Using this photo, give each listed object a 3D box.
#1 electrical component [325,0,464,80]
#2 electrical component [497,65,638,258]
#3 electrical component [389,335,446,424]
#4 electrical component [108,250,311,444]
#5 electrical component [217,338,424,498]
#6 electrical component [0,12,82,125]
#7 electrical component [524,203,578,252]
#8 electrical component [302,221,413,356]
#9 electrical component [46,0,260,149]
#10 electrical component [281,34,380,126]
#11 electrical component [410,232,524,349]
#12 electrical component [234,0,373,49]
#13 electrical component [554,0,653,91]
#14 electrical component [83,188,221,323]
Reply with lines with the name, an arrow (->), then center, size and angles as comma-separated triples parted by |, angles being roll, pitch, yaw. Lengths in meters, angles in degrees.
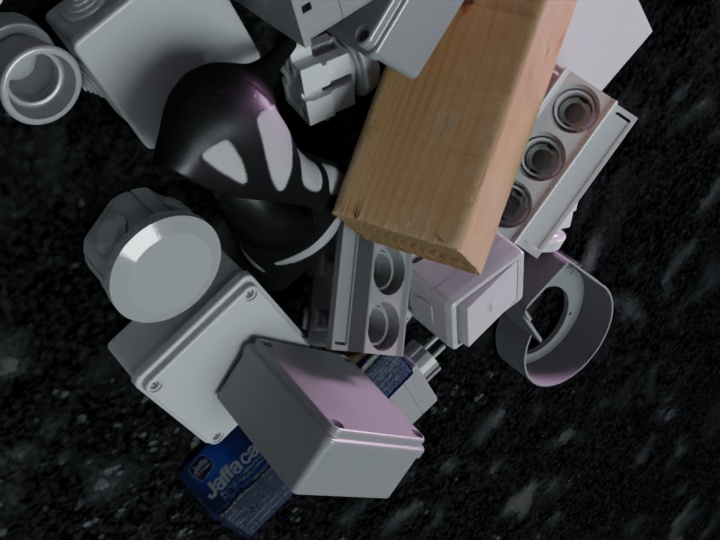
electrical component -> 0.013, -0.189, 0.654 | 0.056, 0.109, 0.108 | 18, 108, -52
electrical component -> 0.134, -0.081, 0.788 | 0.121, 0.079, 0.063 | -55, 170, 7
electrical component -> 0.046, 0.088, 0.962 | 0.077, 0.047, 0.065 | -42, 140, -9
electrical component -> -0.106, 0.056, 0.782 | 0.109, 0.056, 0.108 | -44, 142, -7
electrical component -> -0.027, 0.106, 0.765 | 0.109, 0.109, 0.056 | 17, 111, -49
electrical component -> -0.181, -0.109, 0.576 | 0.045, 0.055, 0.045 | -25, 135, -27
electrical component -> 0.164, -0.049, 0.964 | 0.066, 0.048, 0.055 | -12, 121, -38
electrical component -> 0.000, 0.000, 0.798 | 0.079, 0.063, 0.121 | 10, 84, -48
electrical component -> -0.119, -0.134, 0.620 | 0.100, 0.048, 0.099 | -42, 141, -9
electrical component -> -0.020, -0.133, 0.720 | 0.055, 0.048, 0.066 | -26, 136, -16
electrical component -> 0.093, 0.009, 0.870 | 0.096, 0.061, 0.061 | -35, 145, -21
electrical component -> -0.056, -0.225, 0.560 | 0.060, 0.105, 0.186 | -36, 140, -17
electrical component -> 0.129, -0.155, 0.830 | 0.186, 0.060, 0.105 | -49, 142, 0
electrical component -> -0.136, -0.010, 0.704 | 0.080, 0.051, 0.080 | -25, 136, -27
